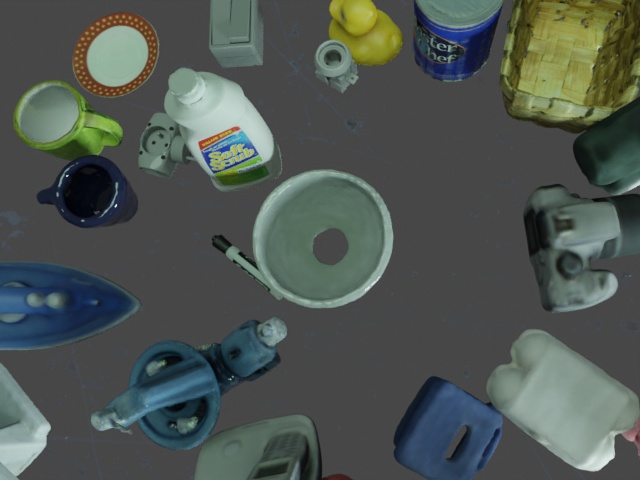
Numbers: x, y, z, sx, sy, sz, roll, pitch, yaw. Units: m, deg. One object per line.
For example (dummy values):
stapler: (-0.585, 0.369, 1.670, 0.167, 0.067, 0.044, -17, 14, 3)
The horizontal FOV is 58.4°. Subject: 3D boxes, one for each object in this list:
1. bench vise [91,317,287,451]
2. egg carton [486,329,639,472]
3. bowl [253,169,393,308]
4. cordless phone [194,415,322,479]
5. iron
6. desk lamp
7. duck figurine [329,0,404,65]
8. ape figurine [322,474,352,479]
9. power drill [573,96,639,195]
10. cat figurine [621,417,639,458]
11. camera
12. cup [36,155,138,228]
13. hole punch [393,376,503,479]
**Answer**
bench vise: (-0.143, 0.141, 0.623, 0.121, 0.220, 0.207, 39, 88, 13)
egg carton: (0.266, 0.177, 0.635, 0.150, 0.069, 0.107, 35, 87, 12)
bowl: (0.006, 0.003, 0.700, 0.167, 0.075, 0.167, -1, 80, 8)
cordless phone: (-0.076, 0.252, 0.613, 0.147, 0.185, 0.094, -17, 78, 5)
iron: (-0.371, 0.076, 0.708, 0.258, 0.141, 0.119, -2, 80, 8)
desk lamp: (-0.414, 0.249, 0.647, 0.118, 0.214, 0.203, -45, 77, -1)
duck figurine: (0.057, -0.277, 0.734, 0.104, 0.086, 0.077, 28, 85, 12)
ape figurine: (0.020, 0.309, 0.636, 0.076, 0.092, 0.078, 25, 85, 12)
power drill: (0.366, -0.123, 0.600, 0.229, 0.208, 0.075, -30, 77, 2)
cat figurine: (0.373, 0.205, 0.590, 0.128, 0.118, 0.067, -44, 77, -1)
camera: (0.311, 0.003, 0.642, 0.136, 0.101, 0.143, -8, 79, 7)
cup: (-0.290, -0.052, 0.742, 0.117, 0.095, 0.092, -7, 79, 7)
hole punch: (0.144, 0.214, 0.635, 0.101, 0.091, 0.109, 30, 86, 12)
